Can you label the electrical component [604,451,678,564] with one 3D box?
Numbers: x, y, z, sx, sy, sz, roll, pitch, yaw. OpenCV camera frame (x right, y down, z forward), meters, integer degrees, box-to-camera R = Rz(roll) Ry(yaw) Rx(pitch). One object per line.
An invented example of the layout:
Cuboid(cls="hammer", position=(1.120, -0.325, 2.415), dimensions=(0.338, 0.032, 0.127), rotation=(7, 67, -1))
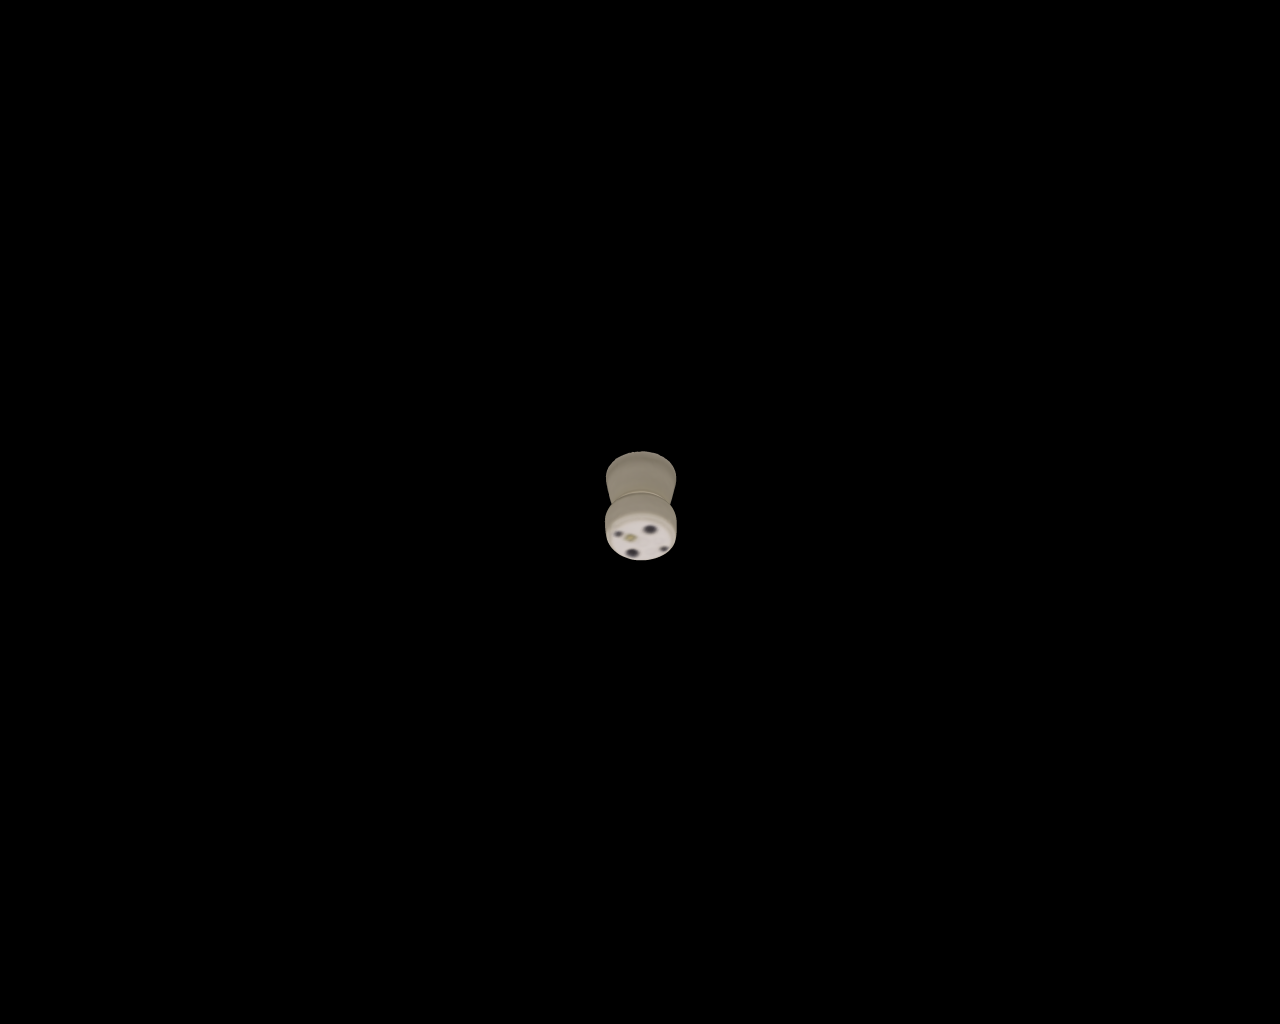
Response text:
Cuboid(cls="electrical component", position=(0.001, -0.003, 0.650), dimensions=(0.045, 0.055, 0.044), rotation=(0, -43, 0))
